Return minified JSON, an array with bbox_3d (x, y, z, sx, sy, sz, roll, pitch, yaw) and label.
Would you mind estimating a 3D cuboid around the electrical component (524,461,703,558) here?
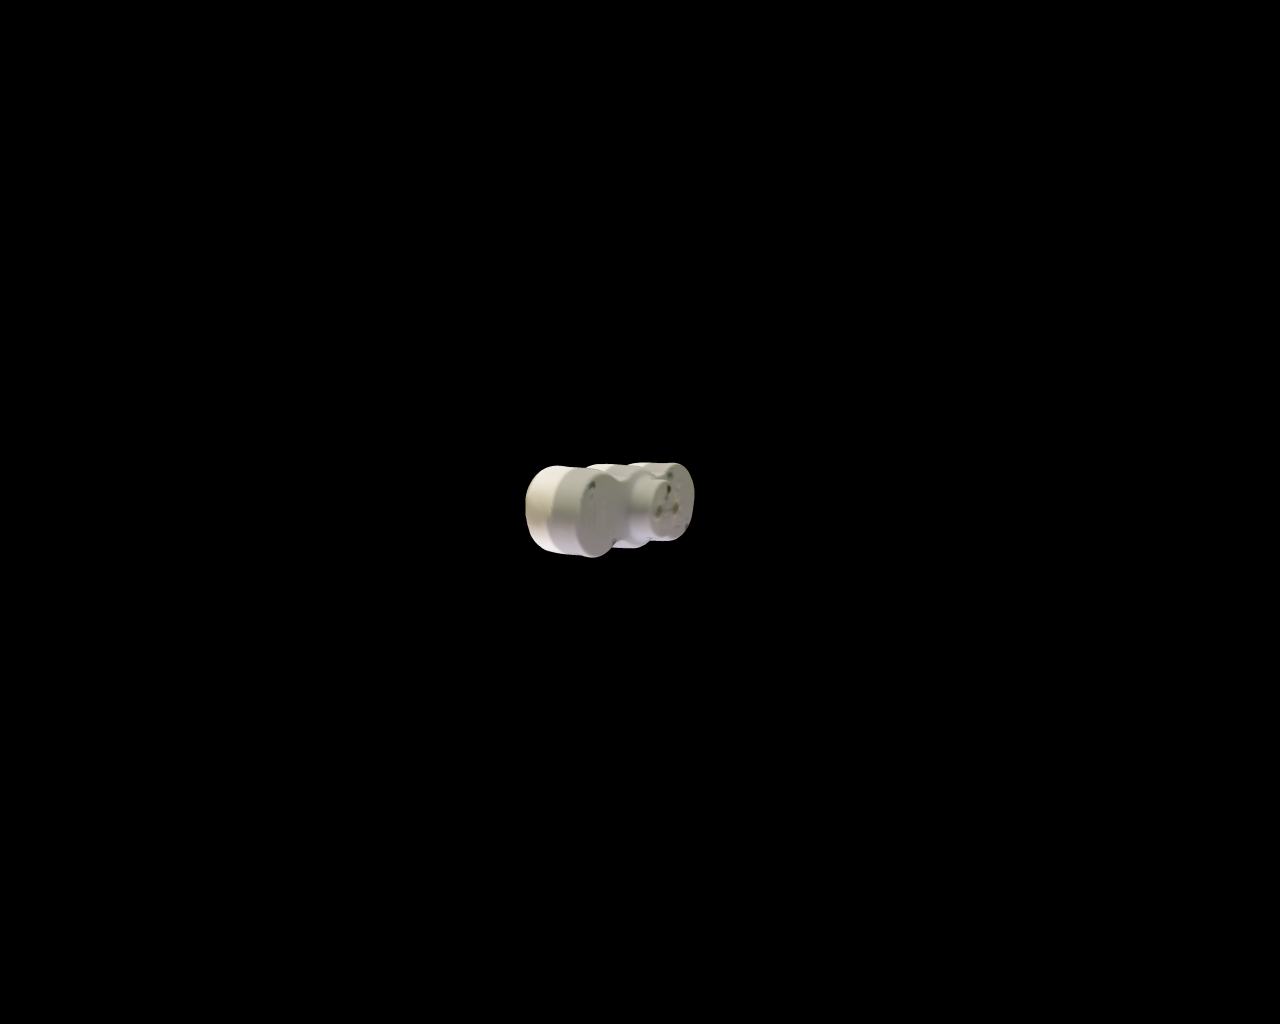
[{"bbox_3d":[0.001,-0.003,0.650,0.074,0.052,0.138,3,6,32],"label":"electrical component"}]
